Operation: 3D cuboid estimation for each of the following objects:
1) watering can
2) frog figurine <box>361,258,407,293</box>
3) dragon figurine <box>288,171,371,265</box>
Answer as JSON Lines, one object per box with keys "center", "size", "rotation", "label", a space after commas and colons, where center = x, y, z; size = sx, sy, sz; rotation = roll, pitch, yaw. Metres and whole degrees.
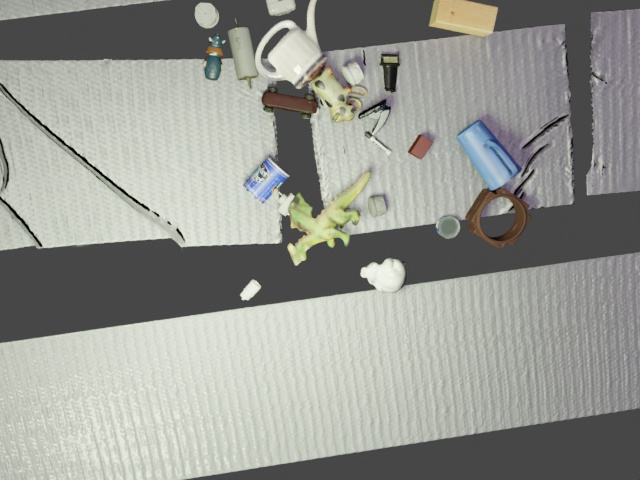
{"center": [-0.063, -0.677, 1.786], "size": [0.223, 0.105, 0.347], "rotation": [44, 91, -11], "label": "watering can"}
{"center": [0.239, 0.128, 1.932], "size": [0.159, 0.125, 0.135], "rotation": [14, 119, -18], "label": "frog figurine"}
{"center": [0.006, -0.093, 1.849], "size": [0.242, 0.123, 0.407], "rotation": [18, 99, -22], "label": "dragon figurine"}
